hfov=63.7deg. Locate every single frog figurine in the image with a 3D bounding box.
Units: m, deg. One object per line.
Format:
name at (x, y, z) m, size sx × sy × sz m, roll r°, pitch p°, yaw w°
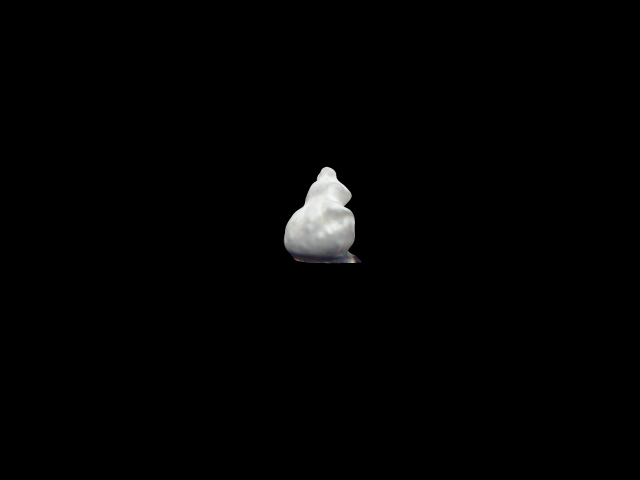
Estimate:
frog figurine at (0.003, -0.043, 0.850) m, size 0.123 × 0.159 × 0.137 m, roll -1°, pitch 1°, yaw -28°
